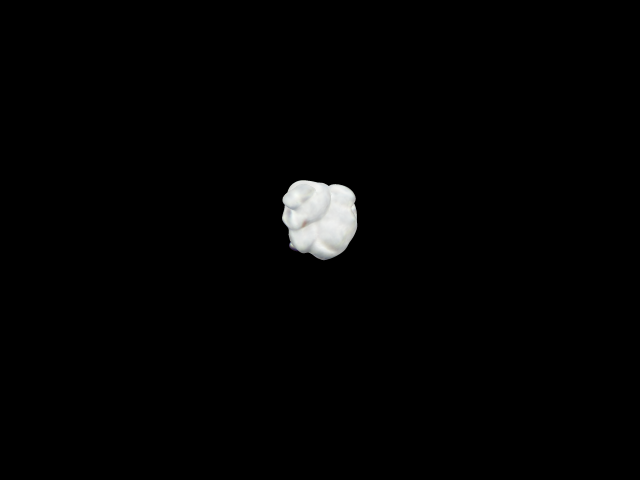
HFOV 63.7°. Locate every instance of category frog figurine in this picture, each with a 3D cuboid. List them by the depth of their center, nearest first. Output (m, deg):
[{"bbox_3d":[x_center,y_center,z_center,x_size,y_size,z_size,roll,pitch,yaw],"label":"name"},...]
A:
[{"bbox_3d":[0.003,-0.043,0.850,0.138,0.124,0.156,-38,-18,-15],"label":"frog figurine"}]
